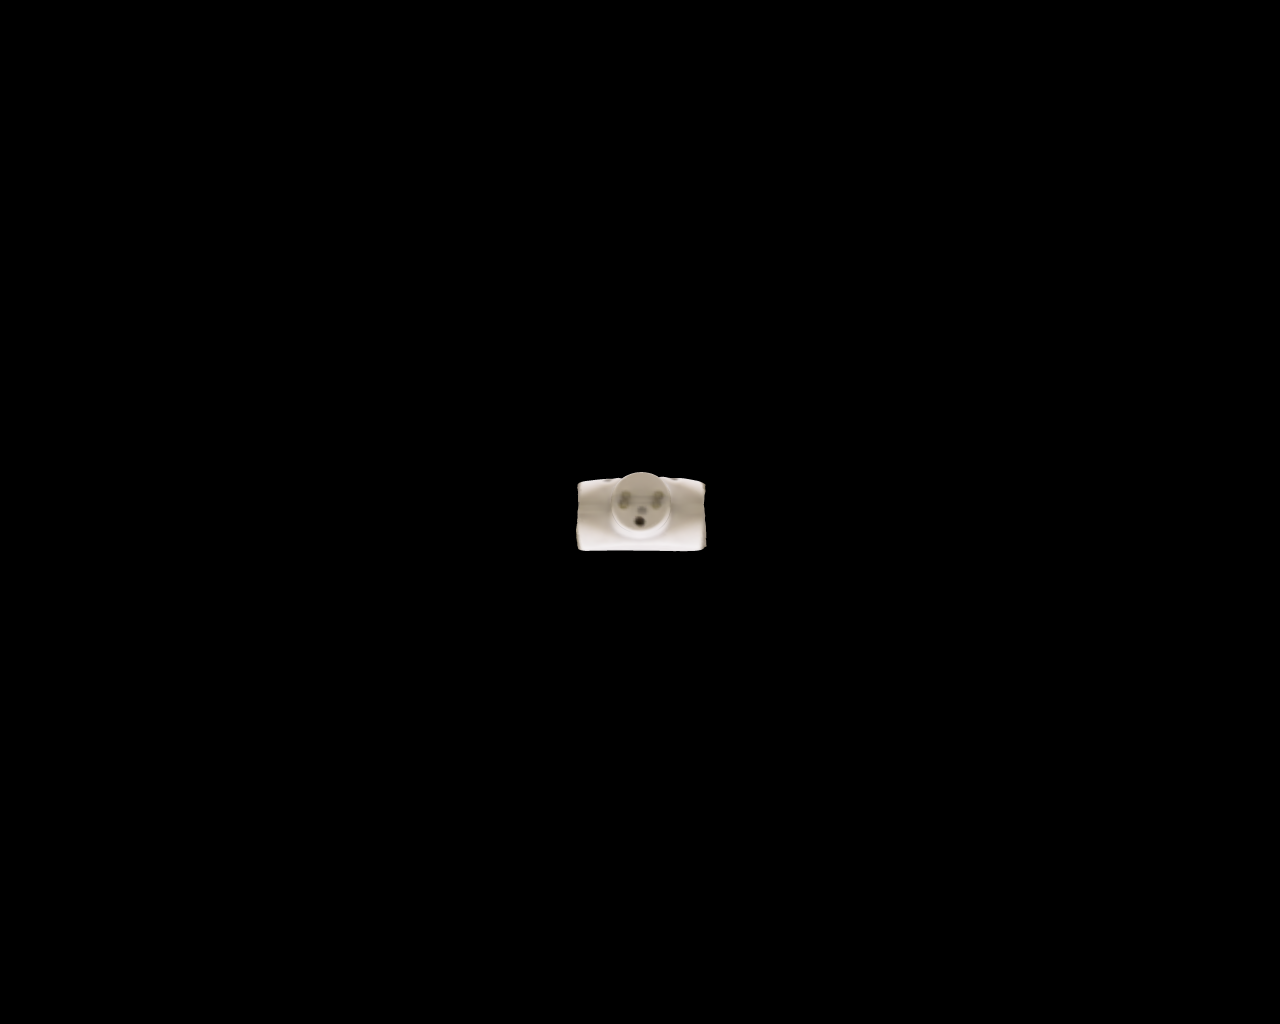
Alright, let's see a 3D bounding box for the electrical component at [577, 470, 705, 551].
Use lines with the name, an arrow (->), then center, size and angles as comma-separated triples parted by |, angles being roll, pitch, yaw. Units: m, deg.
electrical component -> 0.001, -0.003, 0.650 | 0.077, 0.044, 0.079 | 0, -15, 0
